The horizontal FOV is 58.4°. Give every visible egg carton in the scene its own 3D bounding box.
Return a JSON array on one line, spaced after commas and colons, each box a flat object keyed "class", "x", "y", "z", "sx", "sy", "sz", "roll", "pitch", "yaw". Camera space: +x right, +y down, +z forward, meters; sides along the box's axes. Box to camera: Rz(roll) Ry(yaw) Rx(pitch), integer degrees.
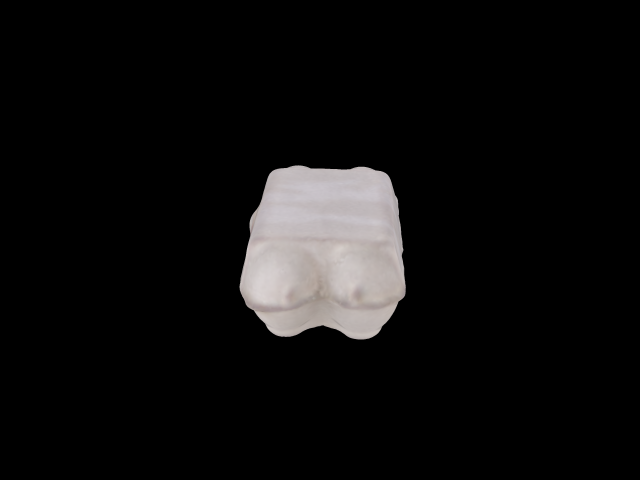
[{"class": "egg carton", "x": 0.004, "y": 0.001, "z": 0.400, "sx": 0.107, "sy": 0.069, "sz": 0.150, "roll": 1, "pitch": 34, "yaw": 2}]
